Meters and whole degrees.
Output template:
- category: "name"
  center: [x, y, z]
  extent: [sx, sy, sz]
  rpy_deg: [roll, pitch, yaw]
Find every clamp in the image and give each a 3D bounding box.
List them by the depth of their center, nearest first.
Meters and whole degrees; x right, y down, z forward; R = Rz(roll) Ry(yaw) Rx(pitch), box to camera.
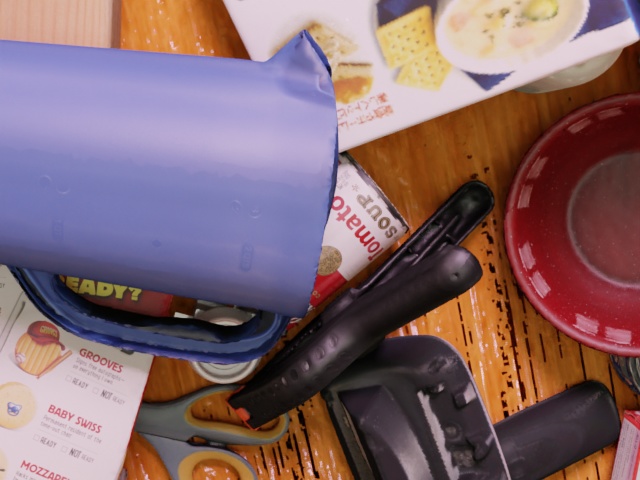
- category: "clamp"
  center: [0.027, 0.044, 0.652]
  extent: [0.210, 0.164, 0.036]
  rpy_deg: [-40, 94, 26]

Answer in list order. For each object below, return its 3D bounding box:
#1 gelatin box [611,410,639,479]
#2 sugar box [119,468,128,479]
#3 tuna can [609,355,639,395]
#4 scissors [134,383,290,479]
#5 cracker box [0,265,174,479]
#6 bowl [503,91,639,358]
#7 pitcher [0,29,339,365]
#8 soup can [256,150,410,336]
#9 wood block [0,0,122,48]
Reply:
- category: "gelatin box"
  center: [0.235, 0.159, 0.719]
  extent: [0.073, 0.030, 0.089]
  rpy_deg: [2, 105, -15]
- category: "sugar box"
  center: [-0.221, 0.167, 0.678]
  extent: [0.176, 0.048, 0.093]
  rpy_deg: [20, 96, -12]
- category: "tuna can"
  center: [0.239, 0.070, 0.708]
  extent: [0.086, 0.034, 0.086]
  rpy_deg: [-1, 100, -5]
- category: "scissors"
  center: [-0.121, 0.131, 0.695]
  extent: [0.201, 0.016, 0.096]
  rpy_deg: [1, 100, -5]
- category: "cracker box"
  center: [-0.184, 0.077, 0.625]
  extent: [0.164, 0.072, 0.213]
  rpy_deg: [17, 80, -9]
- category: "bowl"
  center: [0.198, -0.011, 0.664]
  extent: [0.162, 0.055, 0.162]
  rpy_deg: [2, 97, 16]
- category: "pitcher"
  center: [-0.114, -0.029, 0.554]
  extent: [0.242, 0.145, 0.149]
  rpy_deg: [7, 70, -4]
- category: "soup can"
  center: [-0.004, 0.001, 0.656]
  extent: [0.102, 0.068, 0.068]
  rpy_deg: [-39, 101, 2]
- category: "wood block"
  center: [-0.155, -0.209, 0.592]
  extent: [0.090, 0.090, 0.206]
  rpy_deg: [3, 100, -7]
